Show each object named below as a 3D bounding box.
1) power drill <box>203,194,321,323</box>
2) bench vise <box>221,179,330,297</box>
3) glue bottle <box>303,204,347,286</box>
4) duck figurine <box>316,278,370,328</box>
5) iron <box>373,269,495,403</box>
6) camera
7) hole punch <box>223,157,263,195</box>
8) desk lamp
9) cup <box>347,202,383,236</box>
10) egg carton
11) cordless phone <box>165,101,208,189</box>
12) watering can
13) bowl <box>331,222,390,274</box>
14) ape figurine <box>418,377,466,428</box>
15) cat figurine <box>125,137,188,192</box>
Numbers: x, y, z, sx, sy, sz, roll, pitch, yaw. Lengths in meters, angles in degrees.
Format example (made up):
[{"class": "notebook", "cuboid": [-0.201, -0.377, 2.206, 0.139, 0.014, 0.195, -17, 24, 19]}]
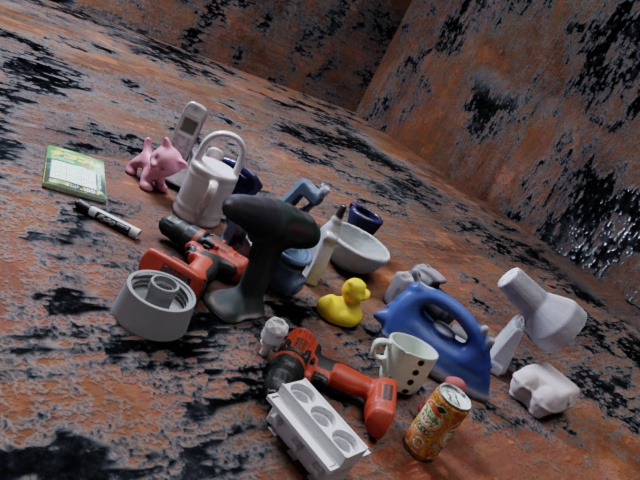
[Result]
[{"class": "power drill", "cuboid": [-0.099, 0.025, 0.899, 0.075, 0.208, 0.230, 38, 22, 27]}, {"class": "bench vise", "cuboid": [-0.086, -0.030, 1.036, 0.207, 0.219, 0.121, 28, 20, -1]}, {"class": "glue bottle", "cuboid": [0.011, 0.004, 1.148, 0.037, 0.173, 0.078, 20, 21, -21]}, {"class": "duck figurine", "cuboid": [0.050, 0.109, 1.069, 0.105, 0.086, 0.077, 11, 26, -40]}, {"class": "iron", "cuboid": [0.237, 0.174, 1.074, 0.257, 0.141, 0.119, 34, 20, 16]}, {"class": "camera", "cuboid": [0.237, 0.123, 1.261, 0.136, 0.101, 0.144, 40, 23, 30]}, {"class": "hole punch", "cuboid": [-0.195, -0.149, 1.377, 0.108, 0.091, 0.101, 30, 20, 7]}, {"class": "desk lamp", "cuboid": [0.407, 0.176, 1.189, 0.203, 0.213, 0.118, 29, 20, 3]}, {"class": "cup", "cuboid": [0.095, -0.038, 1.480, 0.092, 0.095, 0.117, 10, 26, -41]}, {"class": "egg carton", "cuboid": [0.451, 0.302, 1.149, 0.151, 0.069, 0.107, 5, 30, -48]}, {"class": "cordless phone", "cuboid": [-0.267, -0.197, 1.260, 0.148, 0.185, 0.094, 24, 20, -10]}, {"class": "watering can", "cuboid": [-0.218, -0.134, 1.155, 0.101, 0.194, 0.172, 11, 26, -40]}, {"class": "bowl", "cuboid": [0.073, 0.028, 1.317, 0.167, 0.074, 0.167, 25, 20, -9]}, {"class": "ape figurine", "cuboid": [0.198, 0.254, 0.900, 0.078, 0.092, 0.076, 16, 23, -31]}, {"class": "cat figurine", "cuboid": [-0.335, -0.165, 1.191, 0.127, 0.117, 0.067, 40, 23, 30]}]
